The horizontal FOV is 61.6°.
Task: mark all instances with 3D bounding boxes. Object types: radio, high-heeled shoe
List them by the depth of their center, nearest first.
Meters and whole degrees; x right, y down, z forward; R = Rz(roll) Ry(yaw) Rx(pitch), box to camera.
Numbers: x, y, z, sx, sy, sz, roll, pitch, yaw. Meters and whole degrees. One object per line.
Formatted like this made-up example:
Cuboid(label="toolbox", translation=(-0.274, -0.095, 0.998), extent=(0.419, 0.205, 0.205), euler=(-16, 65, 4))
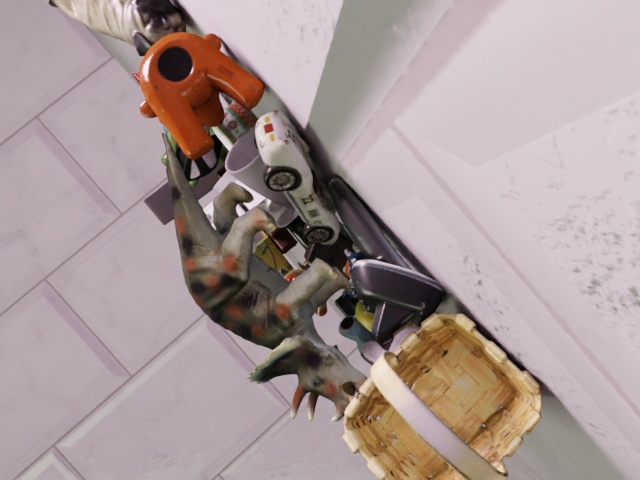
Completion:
Cuboid(label="high-heeled shoe", translation=(-0.214, -0.193, 0.812), extent=(0.086, 0.145, 0.248), euler=(43, 173, 35))
Cuboid(label="radio", translation=(-0.271, -0.133, 1.189), extent=(0.073, 0.229, 0.131), euler=(54, 176, -13))

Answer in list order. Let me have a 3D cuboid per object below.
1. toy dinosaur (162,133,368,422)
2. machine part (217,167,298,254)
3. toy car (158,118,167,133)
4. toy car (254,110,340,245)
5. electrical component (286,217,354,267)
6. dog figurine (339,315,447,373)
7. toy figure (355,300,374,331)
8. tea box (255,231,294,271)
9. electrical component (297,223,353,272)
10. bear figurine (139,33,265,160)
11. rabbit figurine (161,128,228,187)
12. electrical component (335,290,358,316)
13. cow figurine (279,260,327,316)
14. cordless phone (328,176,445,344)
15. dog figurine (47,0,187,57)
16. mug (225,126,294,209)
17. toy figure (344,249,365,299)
Cuboid(label="toy dinosaur", translation=(-0.094, 0.060, 0.695), extent=(0.405, 0.192, 0.131), euler=(40, 180, 2))
Cuboid(label="machine part", translation=(-0.106, -0.074, 1.069), extent=(0.201, 0.087, 0.201), euler=(48, 172, 2))
Cuboid(label="toy car", translation=(-0.277, -0.253, 1.158), extent=(0.103, 0.109, 0.161), euler=(26, 159, 5))
Cuboid(label="toy car", translation=(-0.021, -0.065, 0.632), extent=(0.201, 0.056, 0.073), euler=(56, -165, -53))
Cuboid(label="electrical component", translation=(-0.002, -0.003, 0.906), extent=(0.114, 0.058, 0.134), euler=(49, 174, -21))
Cuboid(label="dog figurine", translation=(0.138, 0.169, 0.790), extent=(0.192, 0.108, 0.219), euler=(38, 172, 47))
Cuboid(label="toy figure", translation=(0.106, 0.156, 1.016), extent=(0.089, 0.082, 0.180), euler=(45, 175, 16))
Cuboid(label="tea box", translation=(-0.131, 0.018, 1.083), extent=(0.098, 0.068, 0.170), euler=(53, 173, -29))
Cuboid(label="electrical component", translation=(0.008, 0.018, 0.817), extent=(0.078, 0.102, 0.045), euler=(25, -174, -18))
Cuboid(label="bear figurine", translation=(-0.146, -0.166, 0.647), extent=(0.132, 0.120, 0.196), euler=(46, 176, -3))
Cuboid(label="rabbit figurine", translation=(-0.215, -0.178, 1.015), extent=(0.121, 0.159, 0.170), euler=(39, -171, -3))
Cuboid(label="electrical component", translation=(0.070, 0.114, 1.054), extent=(0.048, 0.075, 0.119), euler=(48, 171, 9))
Cuboid(label="cow figurine", translation=(-0.017, 0.078, 1.022), extent=(0.086, 0.195, 0.127), euler=(8, 125, 24))
Cuboid(label="cordless phone", translation=(0.060, 0.021, 0.629), extent=(0.184, 0.089, 0.146), euler=(59, 178, 17))
Cuboid(label="dog figurine", translation=(-0.248, -0.302, 0.693), extent=(0.190, 0.121, 0.172), euler=(33, -150, -8))
Cuboid(label="mug", translation=(-0.067, -0.092, 0.720), extent=(0.107, 0.081, 0.110), euler=(42, 172, -34))
Cuboid(label="toy figure", translation=(0.061, 0.048, 0.789), extent=(0.064, 0.058, 0.154), euler=(40, 167, 11))
